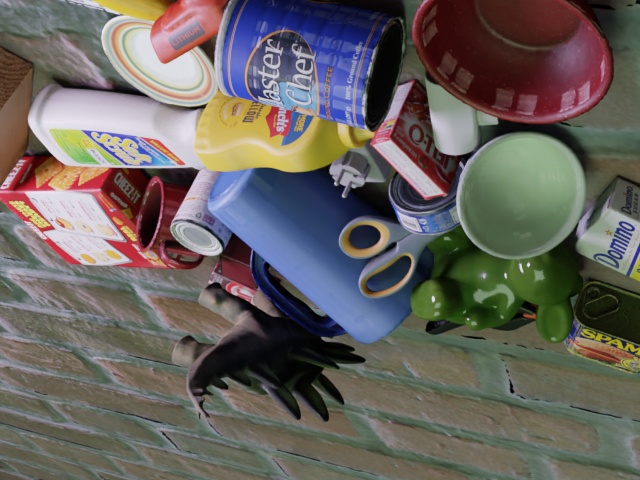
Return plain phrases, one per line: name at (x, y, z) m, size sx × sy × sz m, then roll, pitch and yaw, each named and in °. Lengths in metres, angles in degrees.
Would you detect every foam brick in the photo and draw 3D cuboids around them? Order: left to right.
foam brick at (-0.084, 0.009, 1.303) m, size 0.053 × 0.078 × 0.051 m, roll 22°, pitch 152°, yaw 11°

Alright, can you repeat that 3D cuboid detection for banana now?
banana at (-0.222, -0.262, 0.997) m, size 0.197 × 0.037 × 0.070 m, roll 40°, pitch 148°, yaw -26°

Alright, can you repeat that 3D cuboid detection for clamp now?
clamp at (0.173, 0.070, 1.247) m, size 0.172 × 0.039 × 0.120 m, roll -8°, pitch 143°, yaw 37°

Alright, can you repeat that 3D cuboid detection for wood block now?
wood block at (-0.411, -0.146, 1.285) m, size 0.090 × 0.090 × 0.206 m, roll 28°, pitch 152°, yaw -4°

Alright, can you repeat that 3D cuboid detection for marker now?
marker at (-0.249, -0.246, 1.064) m, size 0.121 × 0.020 × 0.020 m, roll 16°, pitch 150°, yaw 16°

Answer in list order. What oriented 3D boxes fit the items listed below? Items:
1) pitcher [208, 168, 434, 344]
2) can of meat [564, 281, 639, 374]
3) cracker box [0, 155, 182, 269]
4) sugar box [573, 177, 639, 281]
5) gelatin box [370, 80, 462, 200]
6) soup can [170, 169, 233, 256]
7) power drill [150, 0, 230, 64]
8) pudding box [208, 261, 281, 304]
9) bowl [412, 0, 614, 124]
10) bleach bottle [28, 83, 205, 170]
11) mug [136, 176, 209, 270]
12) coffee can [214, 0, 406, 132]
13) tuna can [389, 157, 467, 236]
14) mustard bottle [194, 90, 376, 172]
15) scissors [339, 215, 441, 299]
pitcher at (-0.008, 0.001, 1.174) m, size 0.242 × 0.149 × 0.145 m, roll 39°, pitch 167°, yaw -18°
can of meat at (0.321, 0.098, 1.160) m, size 0.102 × 0.057 × 0.084 m, roll 19°, pitch 154°, yaw 12°
cracker box at (-0.296, -0.039, 1.397) m, size 0.214 × 0.072 × 0.164 m, roll 2°, pitch 144°, yaw 38°
sugar box at (0.338, 0.013, 1.013) m, size 0.176 × 0.048 × 0.093 m, roll 23°, pitch 152°, yaw 2°
gelatin box at (0.095, -0.093, 0.996) m, size 0.089 × 0.073 × 0.030 m, roll 42°, pitch 148°, yaw -28°
soup can at (-0.120, -0.041, 1.221) m, size 0.068 × 0.102 × 0.068 m, roll 19°, pitch 152°, yaw 10°
power drill at (-0.173, -0.243, 0.939) m, size 0.185 × 0.057 × 0.187 m, roll -19°, pitch 130°, yaw 39°
pudding box at (-0.110, 0.073, 1.472) m, size 0.090 × 0.039 × 0.114 m, roll 25°, pitch 151°, yaw -1°
bowl at (0.158, -0.165, 0.845) m, size 0.162 × 0.055 × 0.162 m, roll 19°, pitch 151°, yaw 11°
bleach bottle at (-0.197, -0.123, 1.187) m, size 0.251 × 0.068 × 0.102 m, roll 5°, pitch 148°, yaw 29°
mug at (-0.166, -0.015, 1.281) m, size 0.081 × 0.117 × 0.093 m, roll 11°, pitch 137°, yaw -26°
coffee can at (-0.007, -0.160, 0.932) m, size 0.140 × 0.102 × 0.103 m, roll 16°, pitch 151°, yaw 16°
tuna can at (0.111, -0.047, 1.047) m, size 0.086 × 0.086 × 0.033 m, roll 6°, pitch 144°, yaw 31°
mustard bottle at (-0.026, -0.110, 1.037) m, size 0.192 × 0.096 × 0.058 m, roll 4°, pitch 144°, yaw 33°
scissors at (0.100, -0.023, 1.080) m, size 0.096 × 0.016 × 0.202 m, roll 42°, pitch 111°, yaw -2°
